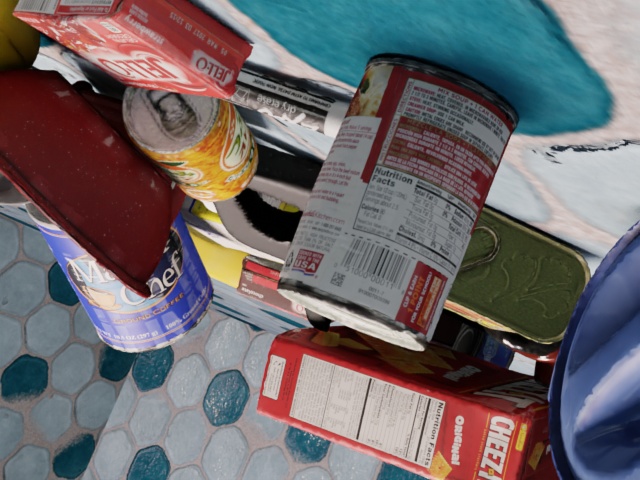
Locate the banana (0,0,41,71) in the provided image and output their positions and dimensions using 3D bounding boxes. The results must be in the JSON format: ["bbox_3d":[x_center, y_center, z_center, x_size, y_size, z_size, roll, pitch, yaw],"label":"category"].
[{"bbox_3d":[-0.183,-0.122,0.575,0.069,0.037,0.198,40,172,6],"label":"banana"}]

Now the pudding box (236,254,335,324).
[{"bbox_3d":[-0.006,0.035,0.938,0.090,0.039,0.113,20,-160,24],"label":"pudding box"}]

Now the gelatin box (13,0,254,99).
[{"bbox_3d":[-0.086,-0.095,0.489,0.089,0.030,0.073,15,169,46],"label":"gelatin box"}]

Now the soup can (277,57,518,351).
[{"bbox_3d":[0.031,-0.014,0.436,0.068,0.102,0.068,22,172,3],"label":"soup can"}]

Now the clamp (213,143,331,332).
[{"bbox_3d":[-0.005,0.001,0.719,0.209,0.036,0.165,32,142,-30],"label":"clamp"}]

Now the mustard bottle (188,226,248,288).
[{"bbox_3d":[-0.074,0.017,1.053,0.191,0.058,0.096,28,-166,-32],"label":"mustard bottle"}]

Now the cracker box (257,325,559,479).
[{"bbox_3d":[0.086,0.123,0.814,0.214,0.072,0.163,15,-174,31],"label":"cracker box"}]

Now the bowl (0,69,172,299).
[{"bbox_3d":[-0.133,-0.043,0.592,0.162,0.055,0.162,45,177,3],"label":"bowl"}]

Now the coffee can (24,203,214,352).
[{"bbox_3d":[-0.152,0.003,0.825,0.103,0.102,0.140,18,142,34],"label":"coffee can"}]

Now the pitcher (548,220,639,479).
[{"bbox_3d":[0.229,0.087,0.470,0.242,0.145,0.149,22,-154,-12],"label":"pitcher"}]

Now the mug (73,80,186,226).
[{"bbox_3d":[-0.130,-0.053,0.718,0.081,0.093,0.117,17,-162,6],"label":"mug"}]

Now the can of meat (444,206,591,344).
[{"bbox_3d":[0.095,0.018,0.635,0.102,0.057,0.084,25,175,-8],"label":"can of meat"}]

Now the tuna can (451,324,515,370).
[{"bbox_3d":[0.136,0.098,0.931,0.033,0.086,0.086,26,172,-11],"label":"tuna can"}]

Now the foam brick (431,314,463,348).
[{"bbox_3d":[0.095,0.063,0.942,0.053,0.051,0.078,24,172,-2],"label":"foam brick"}]

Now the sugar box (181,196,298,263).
[{"bbox_3d":[-0.049,-0.016,0.846,0.093,0.048,0.177,33,170,-39],"label":"sugar box"}]

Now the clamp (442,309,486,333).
[{"bbox_3d":[0.065,0.030,0.861,0.172,0.039,0.120,24,170,45],"label":"clamp"}]

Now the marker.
[{"bbox_3d":[-0.011,-0.065,0.516,0.121,0.020,0.020,21,172,14],"label":"marker"}]
